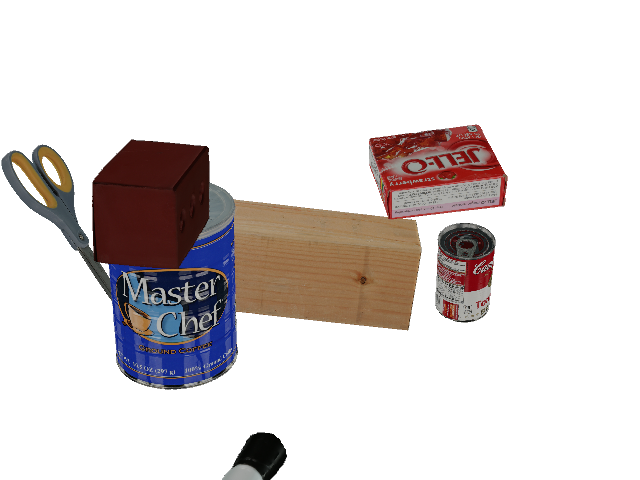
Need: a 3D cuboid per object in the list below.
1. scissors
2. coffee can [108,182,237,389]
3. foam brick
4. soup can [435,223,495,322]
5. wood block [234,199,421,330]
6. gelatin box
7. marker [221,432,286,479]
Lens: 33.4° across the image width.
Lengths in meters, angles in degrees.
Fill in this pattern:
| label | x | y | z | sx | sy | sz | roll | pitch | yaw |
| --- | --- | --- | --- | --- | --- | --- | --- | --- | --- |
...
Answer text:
| label | x | y | z | sx | sy | sz | roll | pitch | yaw |
| --- | --- | --- | --- | --- | --- | --- | --- | --- | --- |
| scissors | -0.244 | -0.017 | 1.076 | 0.016 | 0.201 | 0.096 | -27 | 26 | 23 |
| coffee can | -0.119 | 0.034 | 0.863 | 0.103 | 0.140 | 0.103 | 1 | 29 | -1 |
| foam brick | -0.101 | -0.023 | 0.647 | 0.051 | 0.053 | 0.078 | 6 | 26 | 7 |
| soup can | 0.172 | 0.040 | 1.281 | 0.068 | 0.102 | 0.068 | -1 | 37 | 1 |
| wood block | -0.010 | 0.023 | 1.066 | 0.206 | 0.091 | 0.090 | 7 | 20 | -1 |
| gelatin box | 0.085 | -0.052 | 0.789 | 0.089 | 0.030 | 0.073 | -8 | 37 | -5 |
| marker | -0.041 | 0.111 | 0.413 | 0.020 | 0.020 | 0.121 | 0 | 23 | 21 |
